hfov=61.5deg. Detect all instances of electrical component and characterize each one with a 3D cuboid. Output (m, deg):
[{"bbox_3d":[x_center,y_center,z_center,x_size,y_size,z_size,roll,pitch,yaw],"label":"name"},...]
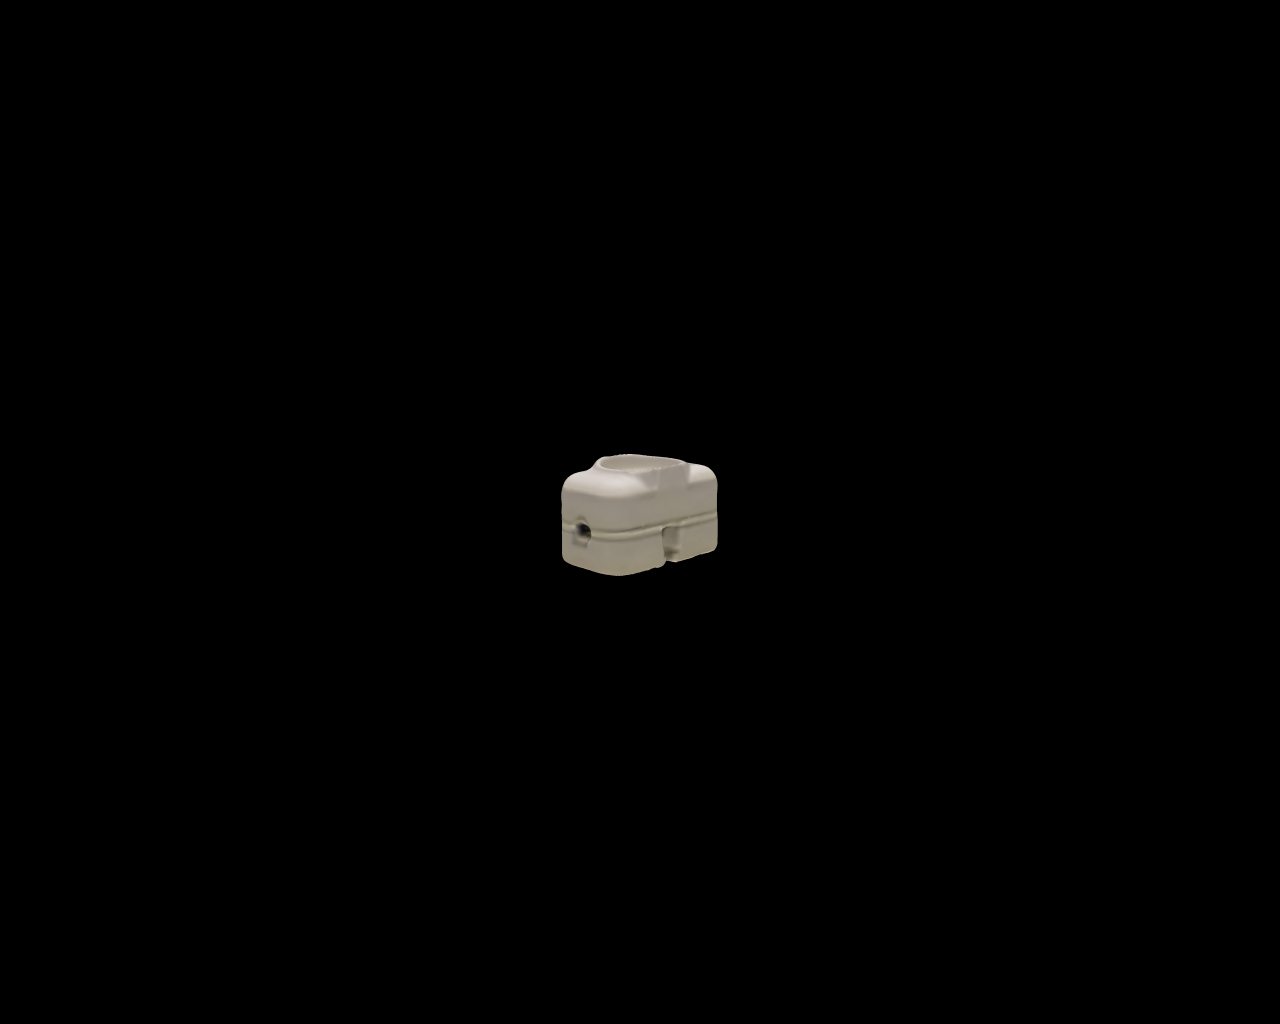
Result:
[{"bbox_3d":[0.001,-0.003,0.650,0.095,0.059,0.054,-11,17,-42],"label":"electrical component"}]
